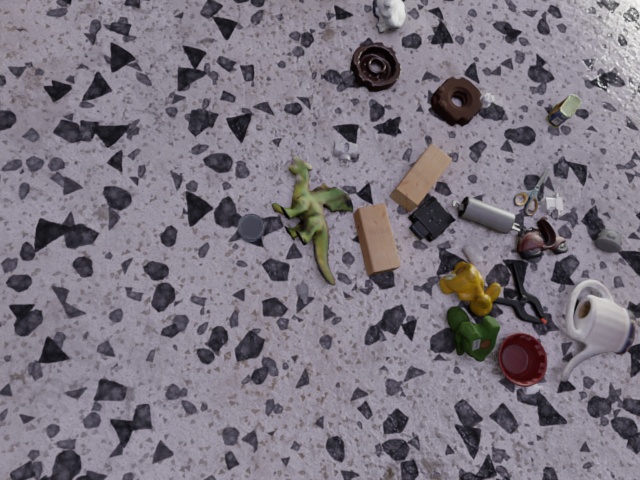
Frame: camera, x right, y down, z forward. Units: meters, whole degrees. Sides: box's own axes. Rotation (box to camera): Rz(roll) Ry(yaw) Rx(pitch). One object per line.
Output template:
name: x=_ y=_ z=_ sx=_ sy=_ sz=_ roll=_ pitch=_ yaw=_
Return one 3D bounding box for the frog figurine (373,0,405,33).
frog figurine: x=0.252 y=-0.818 z=1.809 sx=0.122 sy=0.157 sz=0.139 roll=12 pitch=76 yaw=-7

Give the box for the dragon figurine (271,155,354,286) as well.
dragon figurine: x=0.005 y=-0.081 z=1.614 sx=0.245 sy=0.120 sz=0.412 roll=-32 pitch=84 yaw=-22

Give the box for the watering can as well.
watering can: x=0.877 y=0.304 z=1.639 sx=0.224 sy=0.103 sz=0.352 roll=20 pitch=74 yaw=-4
